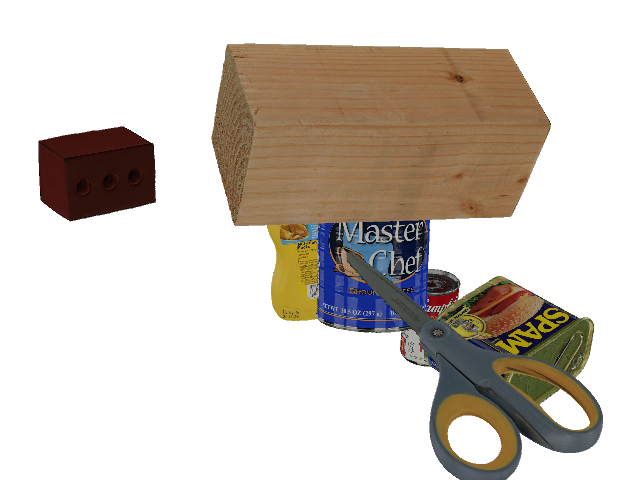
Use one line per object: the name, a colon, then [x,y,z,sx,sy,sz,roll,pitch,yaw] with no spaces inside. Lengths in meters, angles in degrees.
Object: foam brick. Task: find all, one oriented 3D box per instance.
foam brick: [-0.178,-0.054,0.847,0.078,0.053,0.051,-16,31,-33]

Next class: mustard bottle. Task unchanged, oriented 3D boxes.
mustard bottle: [-0.010,-0.011,1.160,0.096,0.192,0.058,-9,23,-15]

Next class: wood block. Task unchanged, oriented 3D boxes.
wood block: [0.038,-0.074,0.736,0.205,0.091,0.090,-2,-43,-18]

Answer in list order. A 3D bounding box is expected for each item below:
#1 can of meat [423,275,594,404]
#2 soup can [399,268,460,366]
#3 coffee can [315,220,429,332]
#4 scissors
can of meat: [0.141,0.078,0.807,0.101,0.057,0.084,-27,41,-33]
soup can: [0.133,0.095,1.310,0.068,0.102,0.068,1,24,-1]
coffee can: [0.047,0.001,0.958,0.103,0.140,0.103,1,11,0]
scissors: [0.058,0.069,0.591,0.202,0.016,0.096,27,50,37]
